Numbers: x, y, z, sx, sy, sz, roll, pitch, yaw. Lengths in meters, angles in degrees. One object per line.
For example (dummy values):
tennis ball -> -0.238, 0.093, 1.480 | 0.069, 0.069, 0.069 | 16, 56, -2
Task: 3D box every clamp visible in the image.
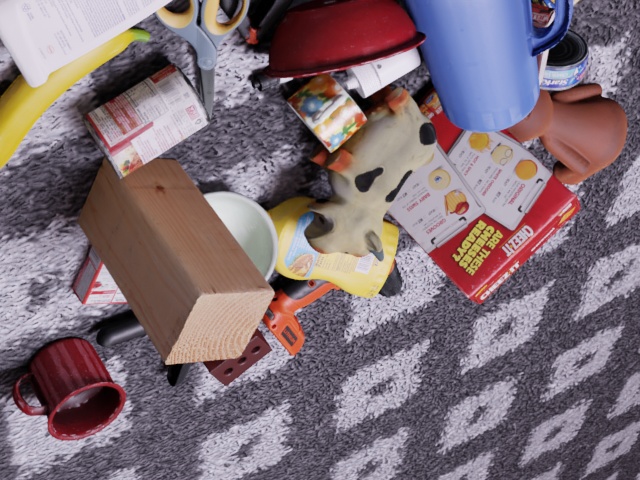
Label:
clamp -> -0.153, 0.081, 1.257 | 0.210, 0.036, 0.164 | -46, 144, 9
clamp -> -0.061, -0.255, 0.958 | 0.120, 0.039, 0.172 | 4, 131, -23

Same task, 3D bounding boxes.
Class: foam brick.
foam brick -> -0.110, 0.135, 1.346 | 0.078, 0.051, 0.053 | -39, 145, 0

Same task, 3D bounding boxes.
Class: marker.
marker -> -0.016, -0.179, 1.100 | 0.121, 0.020, 0.020 | -23, 143, -20

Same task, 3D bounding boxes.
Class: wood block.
wood block -> -0.144, 0.016, 1.041 | 0.090, 0.206, 0.090 | 0, 130, -42

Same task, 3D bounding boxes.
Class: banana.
banana -> -0.236, -0.131, 0.940 | 0.198, 0.037, 0.069 | -39, 147, 1

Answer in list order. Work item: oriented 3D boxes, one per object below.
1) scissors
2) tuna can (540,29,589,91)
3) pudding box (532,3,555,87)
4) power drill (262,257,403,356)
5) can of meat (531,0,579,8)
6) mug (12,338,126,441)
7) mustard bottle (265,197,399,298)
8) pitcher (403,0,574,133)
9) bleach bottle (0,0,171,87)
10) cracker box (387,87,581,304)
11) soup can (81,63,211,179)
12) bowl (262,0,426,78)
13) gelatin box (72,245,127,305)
scissors -> -0.123, -0.180, 1.000 | 0.096, 0.016, 0.202 | 9, 143, -19
tuna can -> 0.272, -0.216, 1.259 | 0.086, 0.086, 0.034 | -24, 142, -20
pudding box -> 0.210, -0.218, 1.195 | 0.039, 0.090, 0.113 | -58, 158, -32
power drill -> 0.014, 0.064, 1.374 | 0.187, 0.057, 0.184 | -40, 142, -3
can of meat -> 0.259, -0.296, 1.183 | 0.084, 0.057, 0.102 | -41, 145, 7
mug -> -0.287, 0.166, 1.195 | 0.117, 0.082, 0.093 | -9, 136, -36
mustard bottle -> -0.008, 0.001, 1.245 | 0.191, 0.058, 0.096 | 15, 102, -23
pitcher -> 0.163, -0.224, 1.072 | 0.145, 0.149, 0.242 | -31, 138, -5
bleach bottle -> -0.147, -0.225, 0.869 | 0.250, 0.068, 0.102 | -28, 143, -6
cracker box -> 0.165, -0.059, 1.228 | 0.164, 0.214, 0.072 | -45, 158, 7
soup can -> -0.163, -0.113, 1.001 | 0.102, 0.069, 0.068 | -33, 145, -8
bowl -> 0.017, -0.202, 1.020 | 0.161, 0.162, 0.055 | -21, 109, -23
gelatin box -> -0.216, 0.028, 1.148 | 0.073, 0.030, 0.089 | -1, 131, -43
